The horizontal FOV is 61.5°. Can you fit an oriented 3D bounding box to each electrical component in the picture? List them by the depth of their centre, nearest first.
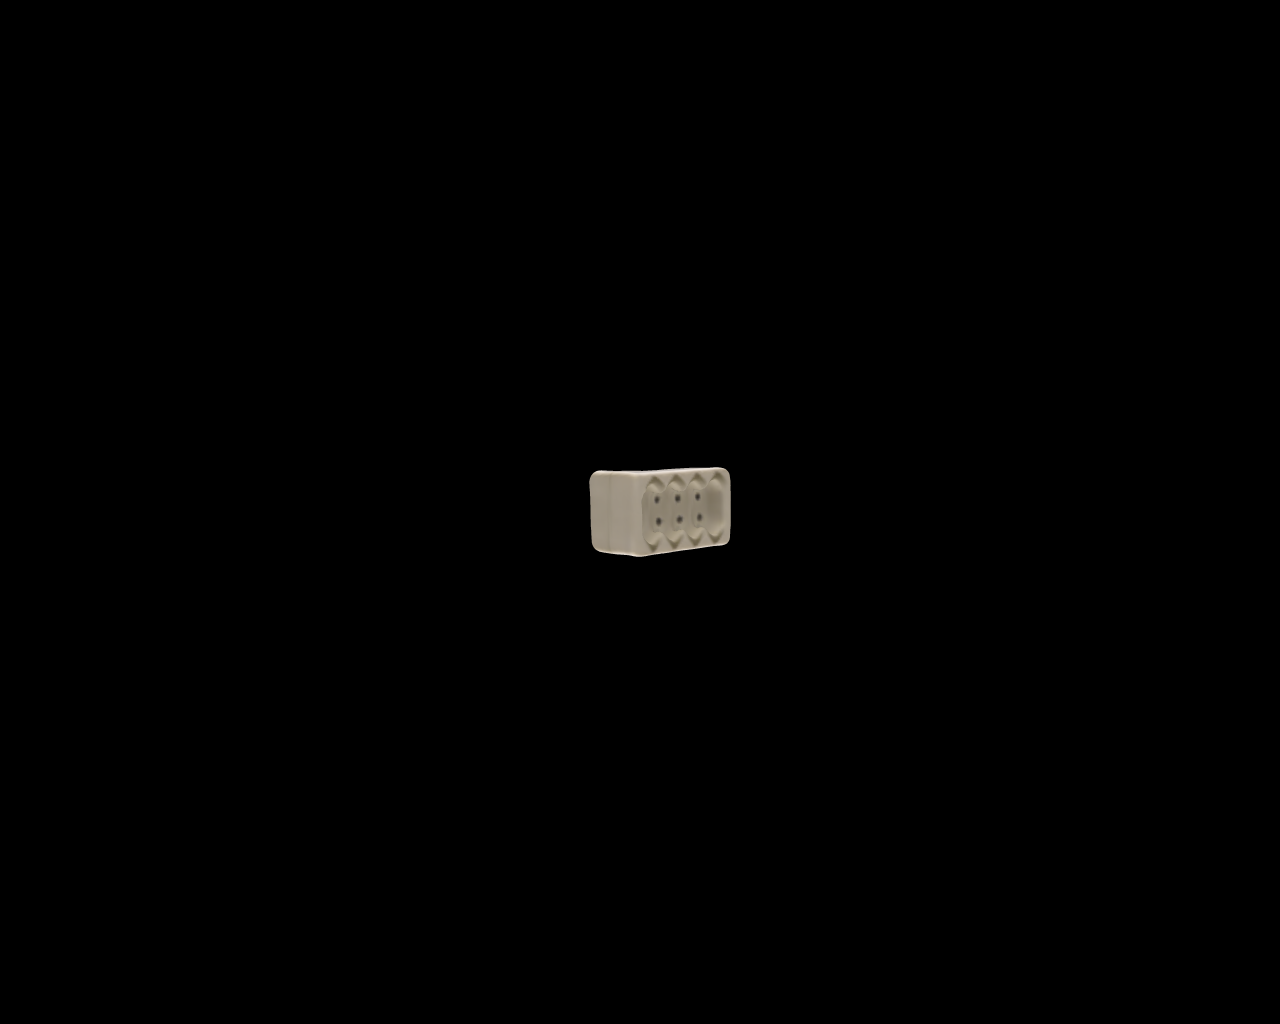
[{"bbox_3d":[0.001,-0.003,0.650,0.083,0.047,0.076,-4,6,-43],"label":"electrical component"}]
